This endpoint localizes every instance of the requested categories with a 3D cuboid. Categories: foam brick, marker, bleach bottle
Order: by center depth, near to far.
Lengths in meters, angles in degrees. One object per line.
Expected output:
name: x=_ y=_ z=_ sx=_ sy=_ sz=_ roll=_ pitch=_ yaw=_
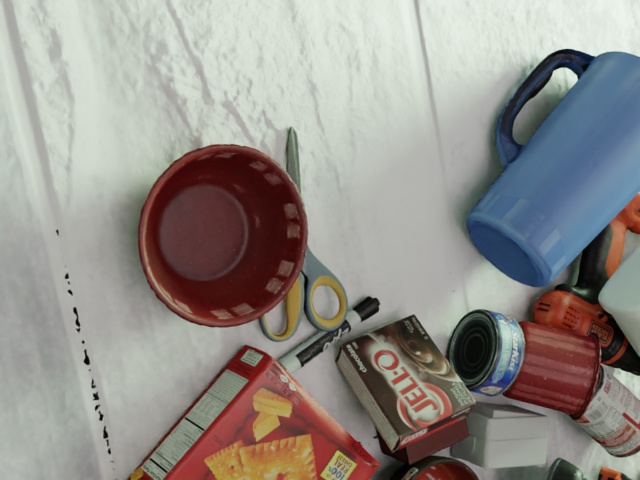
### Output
marker: x=0.011 y=0.091 z=1.033 sx=0.121 sy=0.020 sz=0.020 roll=-34 pitch=109 yaw=-22
foam brick: x=0.101 y=0.183 z=1.071 sx=0.078 sy=0.053 sz=0.051 roll=-19 pitch=103 yaw=-27
bleach bottle: x=0.395 y=0.121 z=1.168 sx=0.102 sy=0.068 sz=0.250 roll=-47 pitch=123 yaw=-19

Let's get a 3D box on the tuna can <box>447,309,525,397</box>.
tuna can: x=0.167 y=0.114 z=1.083 sx=0.033 sy=0.086 sz=0.086 roll=16 pitch=86 yaw=-27

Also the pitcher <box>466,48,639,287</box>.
pitcher: x=0.257 y=-0.077 z=1.103 sx=0.242 sy=0.149 sz=0.145 roll=-46 pitch=128 yaw=-14

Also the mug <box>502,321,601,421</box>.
mug: x=0.233 y=0.137 z=1.112 sx=0.081 sy=0.117 sz=0.093 roll=14 pitch=64 yaw=0

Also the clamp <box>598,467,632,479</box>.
clamp: x=0.355 y=0.362 z=1.232 sx=0.164 sy=0.036 sz=0.210 roll=-34 pitch=110 yaw=-24

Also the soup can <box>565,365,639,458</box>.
soup can: x=0.313 y=0.186 z=1.178 sx=0.102 sy=0.069 sz=0.068 roll=41 pitch=75 yaw=-24

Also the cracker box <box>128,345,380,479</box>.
cracker box: x=-0.071 y=0.230 z=0.970 sx=0.213 sy=0.072 sz=0.164 roll=-49 pitch=114 yaw=-16

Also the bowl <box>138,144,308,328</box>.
bowl: x=-0.093 y=-0.005 z=0.948 sx=0.161 sy=0.055 sz=0.162 roll=-2 pitch=95 yaw=-28

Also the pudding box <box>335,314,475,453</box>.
pudding box: x=0.081 y=0.137 z=1.030 sx=0.089 sy=0.039 sz=0.113 roll=-20 pitch=58 yaw=-27

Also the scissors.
scissors: x=-0.007 y=0.001 z=1.013 sx=0.096 sy=0.016 sz=0.202 roll=14 pitch=86 yaw=-17

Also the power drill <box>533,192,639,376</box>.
power drill: x=0.334 y=0.045 z=1.185 sx=0.184 sy=0.057 sz=0.187 roll=26 pitch=80 yaw=-31
